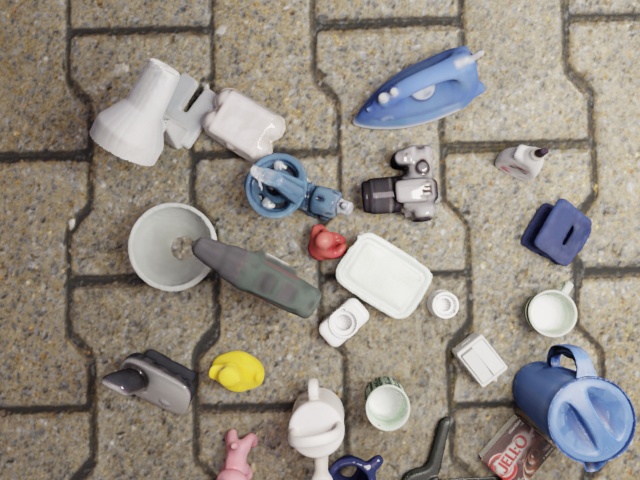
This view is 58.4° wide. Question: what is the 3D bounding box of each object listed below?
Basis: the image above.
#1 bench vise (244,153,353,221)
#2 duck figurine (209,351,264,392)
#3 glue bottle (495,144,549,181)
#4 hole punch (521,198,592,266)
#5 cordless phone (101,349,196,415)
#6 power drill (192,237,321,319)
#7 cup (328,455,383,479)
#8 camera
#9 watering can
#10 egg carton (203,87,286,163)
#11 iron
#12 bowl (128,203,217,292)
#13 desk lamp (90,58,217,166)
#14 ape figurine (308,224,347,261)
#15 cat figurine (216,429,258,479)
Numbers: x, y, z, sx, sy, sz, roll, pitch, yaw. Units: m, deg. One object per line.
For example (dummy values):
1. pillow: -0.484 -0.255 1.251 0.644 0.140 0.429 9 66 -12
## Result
1. bench vise: -0.044 -0.100 1.021 0.207 0.219 0.121 -1 88 2
2. duck figurine: -0.159 0.253 1.077 0.104 0.086 0.077 10 88 2
3. glue bottle: 0.375 -0.146 1.036 0.078 0.173 0.037 24 89 3
4. hole punch: 0.451 -0.014 1.070 0.101 0.091 0.109 30 89 2
5. cordless phone: -0.309 0.270 1.030 0.147 0.185 0.094 23 89 2
6. power drill: -0.106 0.063 1.022 0.229 0.208 0.076 27 89 2
7. cup: 0.066 0.428 1.060 0.118 0.095 0.091 -39 87 0
8. camera: 0.147 -0.103 1.076 0.136 0.101 0.143 -5 88 1
9. watering can: -0.003 0.340 1.016 0.101 0.194 0.173 -28 87 0
10. egg carton: -0.146 -0.219 1.103 0.150 0.069 0.107 30 89 2
11. iron: 0.181 -0.281 1.062 0.258 0.141 0.119 -24 87 0
12. bowl: -0.273 0.014 1.094 0.167 0.075 0.167 0 88 1
13. desk lamp: -0.295 -0.229 1.035 0.118 0.213 0.203 34 89 3
14. ape figurine: 0.010 0.004 1.079 0.076 0.092 0.078 -30 87 0
15. cat figurine: -0.159 0.429 1.054 0.067 0.118 0.128 5 88 2
